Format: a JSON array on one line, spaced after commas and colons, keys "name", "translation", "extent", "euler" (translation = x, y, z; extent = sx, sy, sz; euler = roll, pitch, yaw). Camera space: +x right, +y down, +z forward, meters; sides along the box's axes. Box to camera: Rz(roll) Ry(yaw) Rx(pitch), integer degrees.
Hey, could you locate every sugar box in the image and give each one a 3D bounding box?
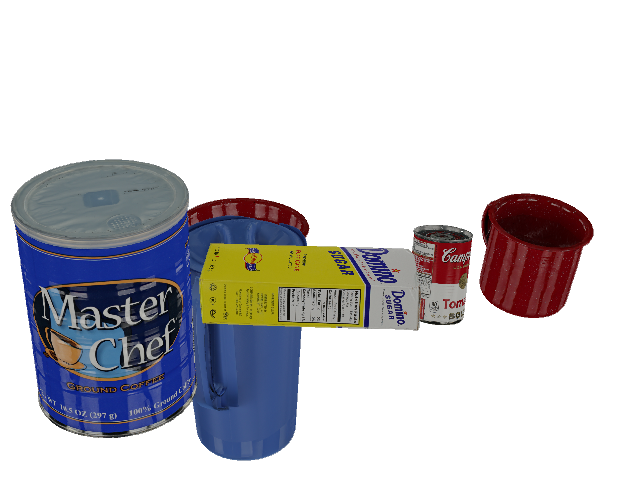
[{"name": "sugar box", "translation": [-0.008, 0.036, 0.884], "extent": [0.176, 0.048, 0.093], "euler": [-1, 20, 0]}]

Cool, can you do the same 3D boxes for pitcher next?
[{"name": "pitcher", "translation": [-0.084, 0.109, 1.100], "extent": [0.149, 0.243, 0.145], "euler": [-13, 30, -23]}]

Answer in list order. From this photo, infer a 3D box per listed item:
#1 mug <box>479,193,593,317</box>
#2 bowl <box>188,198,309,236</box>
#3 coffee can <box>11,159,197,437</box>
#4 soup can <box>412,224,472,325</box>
[{"name": "mug", "translation": [0.184, 0.009, 0.971], "extent": [0.093, 0.081, 0.117], "euler": [-14, 39, -29]}, {"name": "bowl", "translation": [-0.096, 0.004, 1.315], "extent": [0.162, 0.055, 0.162], "euler": [2, 26, -1]}, {"name": "coffee can", "translation": [-0.130, 0.034, 0.658], "extent": [0.103, 0.140, 0.103], "euler": [1, 29, -1]}, {"name": "soup can", "translation": [0.137, 0.039, 1.233], "extent": [0.068, 0.102, 0.068], "euler": [4, 15, -1]}]
